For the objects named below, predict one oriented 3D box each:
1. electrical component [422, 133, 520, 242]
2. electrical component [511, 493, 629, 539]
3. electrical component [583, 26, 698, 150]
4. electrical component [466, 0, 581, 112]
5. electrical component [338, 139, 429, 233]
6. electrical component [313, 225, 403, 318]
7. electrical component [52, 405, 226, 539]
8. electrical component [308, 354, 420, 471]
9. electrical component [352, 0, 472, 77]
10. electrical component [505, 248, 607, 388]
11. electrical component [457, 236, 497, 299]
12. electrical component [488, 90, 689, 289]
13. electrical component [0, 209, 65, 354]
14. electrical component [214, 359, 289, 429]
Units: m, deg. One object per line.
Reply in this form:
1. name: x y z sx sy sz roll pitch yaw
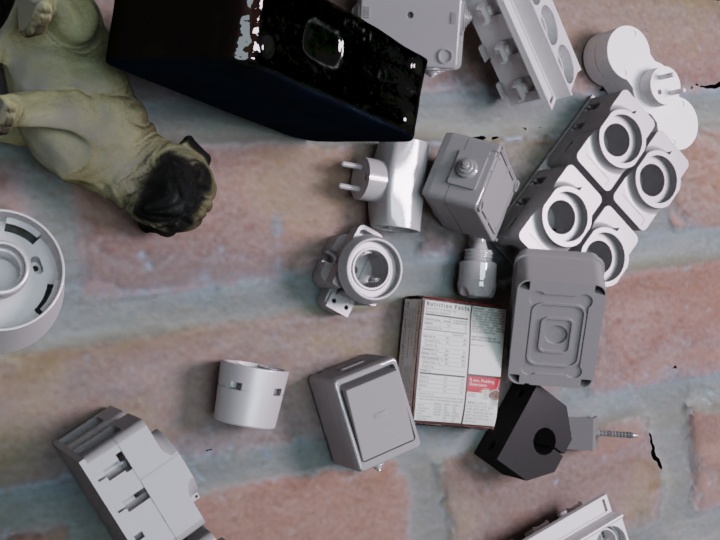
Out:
1. electrical component: 0.092 -0.074 0.926 0.061 0.061 0.096 -67 156 -12
2. electrical component: 0.181 0.263 0.980 0.121 0.063 0.078 -22 99 -25
3. electrical component: 0.281 -0.174 1.032 0.052 0.074 0.138 -46 108 -19
4. electrical component: 0.141 -0.209 0.951 0.121 0.063 0.078 59 38 -30
5. electrical component: 0.018 -0.075 0.918 0.079 0.044 0.077 8 86 -25
6. electrical component: 0.000 0.000 0.901 0.058 0.057 0.078 30 76 -22
7. electrical component: -0.145 0.194 0.800 0.060 0.105 0.186 -34 103 -22
8. electrical component: 0.007 0.125 0.900 0.062 0.061 0.096 -20 97 -25
9. electrical component: 0.043 -0.213 0.900 0.100 0.048 0.099 4 104 5
10. electrical component: 0.171 0.042 0.948 0.078 0.057 0.113 4 122 5
11. electrical component: 0.106 -0.006 0.966 0.035 0.035 0.061 7 84 -26
12. electrical component: 0.219 -0.065 1.007 0.105 0.060 0.186 44 72 -19
13. electrical component: -0.263 0.007 0.782 0.099 0.064 0.099 6 73 -21
14. electrical component: -0.088 0.099 0.859 0.055 0.055 0.047 11 88 -25
